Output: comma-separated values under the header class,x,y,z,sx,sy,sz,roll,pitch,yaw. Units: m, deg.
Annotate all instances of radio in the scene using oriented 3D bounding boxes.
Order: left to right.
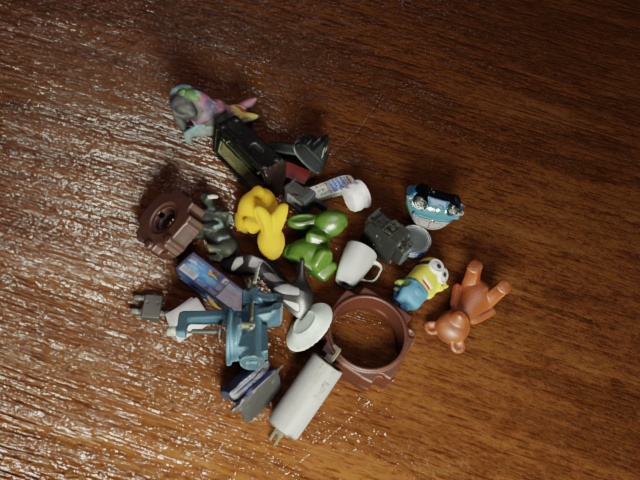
class,x,y,z,sx,sy,sz,roll,pitch,yaw
radio,-0.189,-0.217,1.434,0.073,0.131,0.230,-37,71,-28

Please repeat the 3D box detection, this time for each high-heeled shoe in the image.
class,x,y,z,sx,sy,sz,roll,pitch,yaw
high-heeled shoe,-0.130,0.113,1.271,0.249,0.086,0.145,-1,74,22

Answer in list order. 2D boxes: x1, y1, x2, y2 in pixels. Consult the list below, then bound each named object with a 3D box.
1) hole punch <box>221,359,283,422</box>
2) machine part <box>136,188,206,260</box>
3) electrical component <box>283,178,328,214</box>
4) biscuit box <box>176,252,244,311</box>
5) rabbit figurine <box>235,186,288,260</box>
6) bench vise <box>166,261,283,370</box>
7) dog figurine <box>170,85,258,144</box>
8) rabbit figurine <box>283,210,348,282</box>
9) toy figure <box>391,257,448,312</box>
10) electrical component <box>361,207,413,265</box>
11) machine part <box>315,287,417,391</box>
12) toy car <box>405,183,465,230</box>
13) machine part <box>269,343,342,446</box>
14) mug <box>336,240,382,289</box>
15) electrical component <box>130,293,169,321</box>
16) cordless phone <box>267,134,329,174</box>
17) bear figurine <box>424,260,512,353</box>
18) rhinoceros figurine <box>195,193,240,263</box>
class,x,y,z,sx,sy,sz,roll,pitch,yaw
hole punch,-0.150,0.305,1.138,0.142,0.115,0.092,-36,62,-26
machine part,-0.364,-0.043,1.300,0.179,0.056,0.179,-15,54,22
electrical component,-0.040,-0.101,1.420,0.119,0.074,0.048,40,62,12
biscuit box,-0.245,0.115,1.265,0.203,0.062,0.059,35,61,13
rabbit figurine,-0.127,-0.040,1.327,0.122,0.162,0.173,-6,64,-25
bench vise,-0.198,0.171,1.136,0.241,0.128,0.224,0,55,-6
dog figurine,-0.284,-0.359,1.487,0.219,0.191,0.108,-13,54,2
rabbit figurine,-0.003,-0.004,1.342,0.159,0.121,0.170,25,73,31
toy figure,0.239,0.111,1.325,0.180,0.082,0.089,-42,37,-19
electrical component,0.172,-0.002,1.364,0.058,0.114,0.134,-38,69,-24
machine part,0.103,0.224,1.235,0.201,0.087,0.201,32,61,11
toy car,0.298,-0.081,1.437,0.162,0.102,0.109,17,30,5
machine part,-0.029,0.324,1.125,0.079,0.079,0.243,35,85,13
mug,0.092,0.073,1.335,0.110,0.080,0.107,31,70,4
electrical component,-0.388,0.154,1.245,0.094,0.021,0.063,6,58,-4
cordless phone,-0.071,-0.246,1.479,0.184,0.088,0.147,7,25,6
bear figurine,0.348,0.162,1.285,0.120,0.131,0.196,38,55,21
rhinoceros figurine,-0.264,-0.035,1.347,0.112,0.073,0.190,-21,64,-18
